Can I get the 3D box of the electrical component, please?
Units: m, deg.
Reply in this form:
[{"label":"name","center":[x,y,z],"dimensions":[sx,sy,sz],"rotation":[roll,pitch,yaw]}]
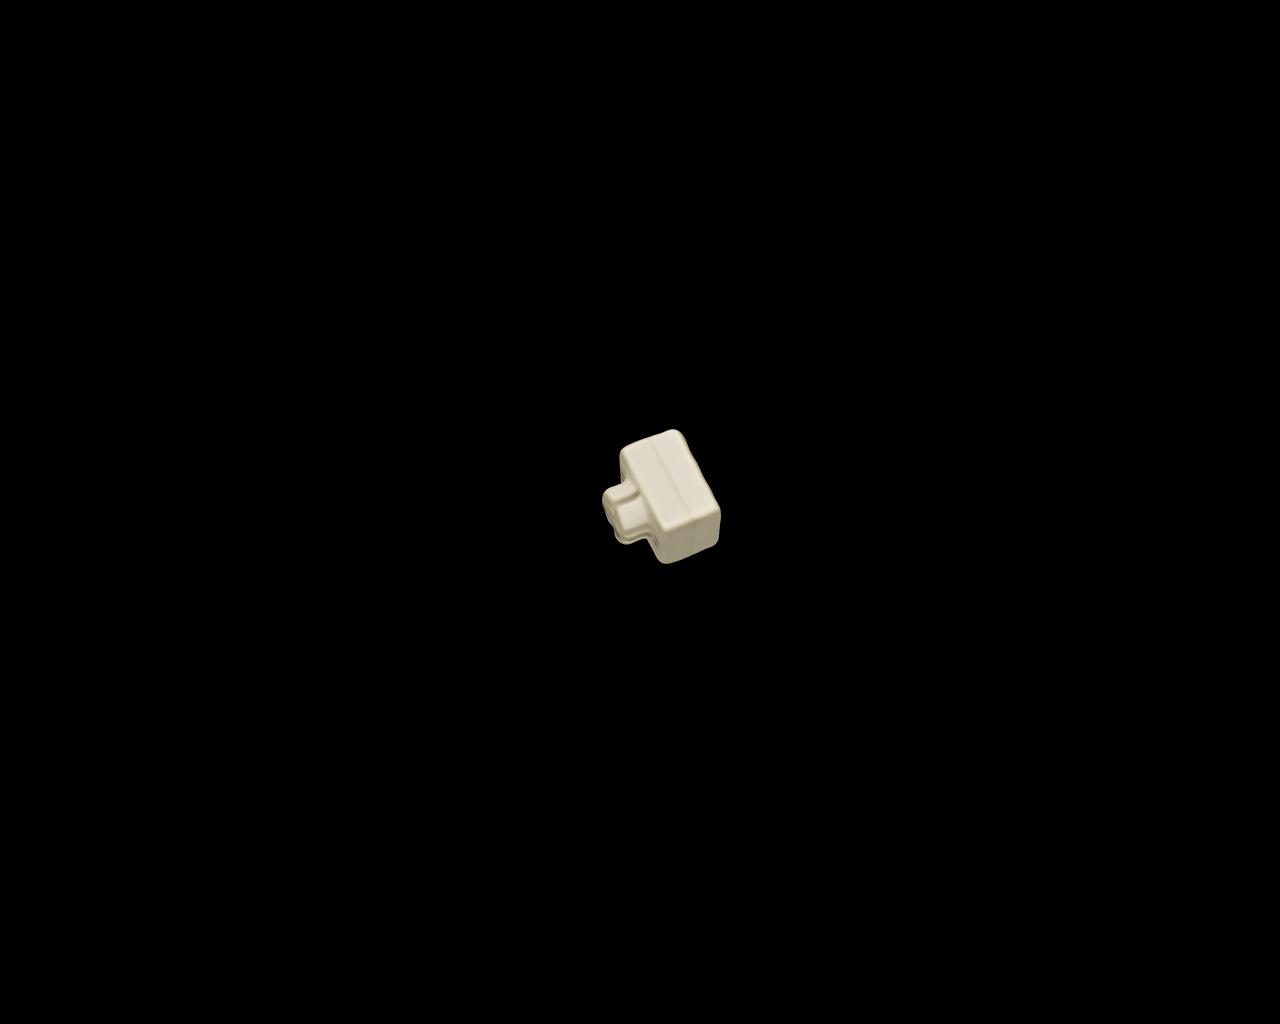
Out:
[{"label":"electrical component","center":[0.001,-0.003,0.650],"dimensions":[0.077,0.066,0.047],"rotation":[-21,-28,-12]}]
